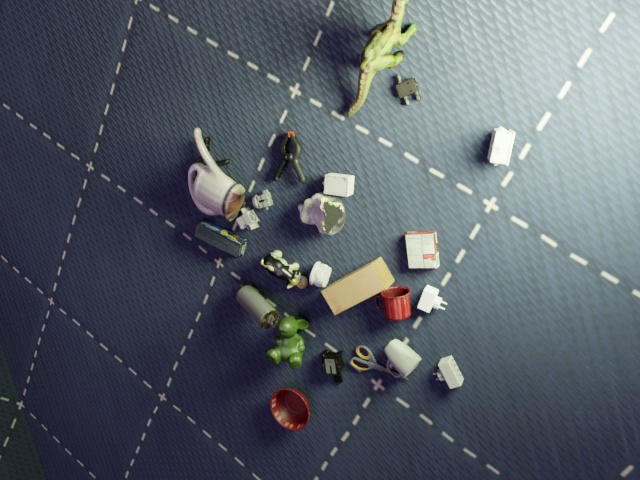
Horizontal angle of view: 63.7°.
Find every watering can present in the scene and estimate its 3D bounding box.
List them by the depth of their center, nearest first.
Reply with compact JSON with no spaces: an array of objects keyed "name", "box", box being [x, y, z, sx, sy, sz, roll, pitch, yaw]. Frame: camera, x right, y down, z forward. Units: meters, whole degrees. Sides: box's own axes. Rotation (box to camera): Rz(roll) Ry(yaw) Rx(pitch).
[{"name":"watering can","box":[-0.360,-0.201,1.757,0.225,0.106,0.339,29,136,15]}]

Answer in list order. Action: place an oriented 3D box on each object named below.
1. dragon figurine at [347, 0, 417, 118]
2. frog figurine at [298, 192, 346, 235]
[{"name":"dragon figurine","box":[0.146,-0.508,1.400,0.123,0.245,0.404,31,111,11]},{"name":"frog figurine","box":[0.005,-0.083,1.653,0.159,0.124,0.136,2,118,62]}]
